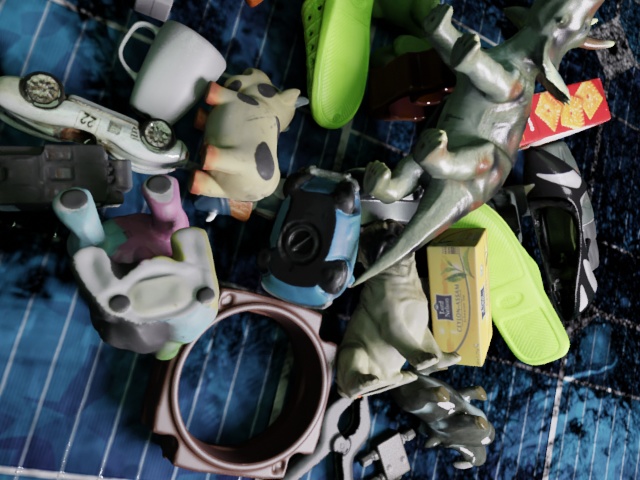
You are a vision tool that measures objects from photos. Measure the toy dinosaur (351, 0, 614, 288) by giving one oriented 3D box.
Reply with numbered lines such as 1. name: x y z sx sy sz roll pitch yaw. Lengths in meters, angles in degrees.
1. toy dinosaur: 0.176 -0.117 0.606 0.192 0.131 0.404 18 104 -29

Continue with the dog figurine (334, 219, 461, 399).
1. dog figurine: 0.065 0.087 0.676 0.121 0.172 0.190 32 34 -62

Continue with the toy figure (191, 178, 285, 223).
1. toy figure: -0.080 -0.052 0.663 0.154 0.064 0.057 4 110 -29

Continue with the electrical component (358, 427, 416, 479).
1. electrical component: 0.098 0.301 0.745 0.094 0.021 0.063 -21 96 -26

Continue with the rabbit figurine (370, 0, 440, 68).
1. rabbit figurine: 0.148 -0.300 0.755 0.159 0.121 0.170 -41 102 -15

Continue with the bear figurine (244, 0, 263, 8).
1. bear figurine: -0.047 -0.362 0.664 0.196 0.132 0.120 -18 103 -20

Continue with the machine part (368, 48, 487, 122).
1. machine part: 0.154 -0.208 0.727 0.179 0.179 0.056 -4 87 -26

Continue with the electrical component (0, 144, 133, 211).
1. electrical component: -0.261 -0.060 0.543 0.134 0.115 0.058 -4 93 -26

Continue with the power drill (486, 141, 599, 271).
1. power drill: 0.360 -0.037 0.865 0.207 0.086 0.232 -15 93 -22

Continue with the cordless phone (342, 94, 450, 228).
1. cordless phone: 0.111 -0.106 0.690 0.146 0.184 0.089 2 43 -27

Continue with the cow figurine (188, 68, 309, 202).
1. cow figurine: -0.080 -0.129 0.627 0.127 0.085 0.195 16 50 -25

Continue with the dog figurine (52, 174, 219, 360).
1. dog figurine: -0.173 0.044 0.522 0.108 0.219 0.191 -20 69 -24

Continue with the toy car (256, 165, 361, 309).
1. toy car: -0.001 -0.002 0.641 0.103 0.109 0.161 18 85 -69

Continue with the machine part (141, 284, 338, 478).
1. machine part: -0.090 0.163 0.628 0.201 0.087 0.201 19 78 -25

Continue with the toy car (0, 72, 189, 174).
1. toy car: -0.240 -0.119 0.579 0.201 0.073 0.056 20 75 -23

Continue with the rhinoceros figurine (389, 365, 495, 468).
1. rhinoceros figurine: 0.173 0.243 0.735 0.190 0.112 0.073 44 28 -21

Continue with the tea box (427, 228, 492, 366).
1. tea box: 0.196 0.075 0.743 0.098 0.068 0.169 -37 123 -60

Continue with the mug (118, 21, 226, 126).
1. mug: -0.179 -0.188 0.612 0.109 0.081 0.107 32 82 -26

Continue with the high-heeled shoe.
1. high-heeled shoe: 0.325 -0.002 0.755 0.248 0.086 0.145 45 63 -28
